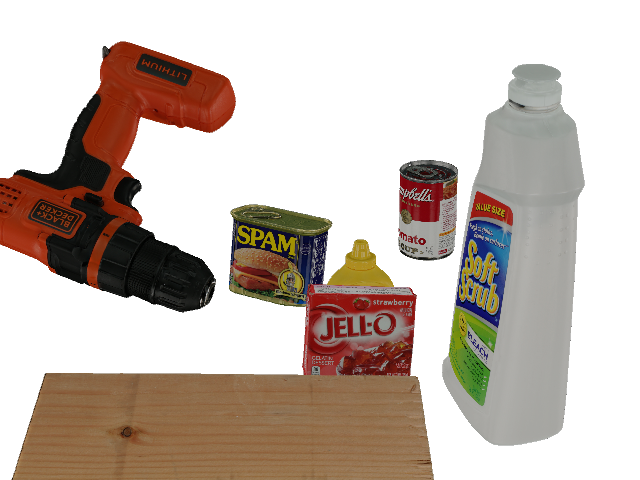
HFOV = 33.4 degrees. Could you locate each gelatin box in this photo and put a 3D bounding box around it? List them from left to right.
[{"bbox_3d":[0.031,0.075,0.877,0.089,0.073,0.030,2,13,-5],"label":"gelatin box"}]

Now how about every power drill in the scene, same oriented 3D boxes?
[{"bbox_3d":[-0.133,-0.049,0.777,0.184,0.187,0.057,21,-31,8],"label":"power drill"}]

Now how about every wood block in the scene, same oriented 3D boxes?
[{"bbox_3d":[-0.049,0.132,0.575,0.206,0.090,0.091,1,33,-1],"label":"wood block"}]

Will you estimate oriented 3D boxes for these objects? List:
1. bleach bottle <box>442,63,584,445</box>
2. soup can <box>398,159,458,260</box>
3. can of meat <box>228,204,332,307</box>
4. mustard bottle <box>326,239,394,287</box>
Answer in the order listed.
[{"bbox_3d":[0.126,0.007,0.689,0.068,0.251,0.103,-9,31,-12],"label":"bleach bottle"},{"bbox_3d":[0.126,-0.036,1.256,0.068,0.102,0.068,-1,25,0],"label":"soup can"},{"bbox_3d":[-0.043,0.016,1.084,0.102,0.084,0.057,13,18,25],"label":"can of meat"},{"bbox_3d":[0.053,0.090,1.443,0.096,0.192,0.058,-4,21,-9],"label":"mustard bottle"}]
